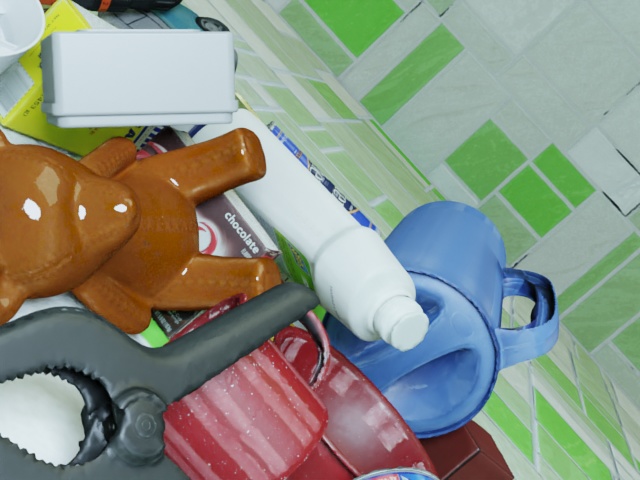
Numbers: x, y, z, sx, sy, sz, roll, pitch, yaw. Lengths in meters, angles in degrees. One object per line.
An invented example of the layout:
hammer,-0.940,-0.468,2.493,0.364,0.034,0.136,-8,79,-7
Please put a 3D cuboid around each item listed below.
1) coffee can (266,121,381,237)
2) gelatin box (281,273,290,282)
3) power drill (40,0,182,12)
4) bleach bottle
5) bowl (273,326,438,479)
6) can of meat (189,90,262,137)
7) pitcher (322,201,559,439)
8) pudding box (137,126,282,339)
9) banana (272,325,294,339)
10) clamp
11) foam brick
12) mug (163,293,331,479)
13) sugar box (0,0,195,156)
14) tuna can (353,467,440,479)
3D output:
coffee can,-0.029,-0.021,0.957,0.140,0.103,0.103,45,12,-9
gelatin box,-0.037,0.016,0.877,0.089,0.073,0.030,52,13,22
power drill,-0.232,-0.267,0.991,0.184,0.057,0.188,1,32,-28
bleach bottle,-0.005,0.001,0.743,0.251,0.068,0.102,44,-15,46
bowl,0.009,0.134,0.699,0.162,0.055,0.162,45,12,-13
can of meat,-0.111,-0.101,0.973,0.057,0.084,0.102,51,12,15
pitcher,0.100,0.049,0.870,0.149,0.145,0.242,37,23,1
pudding box,-0.094,-0.005,0.705,0.113,0.090,0.039,50,12,11
banana,-0.078,0.014,0.830,0.198,0.037,0.069,53,13,24
clamp,-0.079,0.073,0.465,0.209,0.036,0.164,24,62,-34
foam brick,0.099,0.178,0.821,0.051,0.078,0.053,38,15,-33
mug,-0.042,0.081,0.569,0.081,0.117,0.093,51,-24,-9
sugar box,-0.159,-0.107,0.796,0.048,0.093,0.176,52,13,24
tuna can,0.039,0.172,0.609,0.086,0.086,0.034,39,16,-35
